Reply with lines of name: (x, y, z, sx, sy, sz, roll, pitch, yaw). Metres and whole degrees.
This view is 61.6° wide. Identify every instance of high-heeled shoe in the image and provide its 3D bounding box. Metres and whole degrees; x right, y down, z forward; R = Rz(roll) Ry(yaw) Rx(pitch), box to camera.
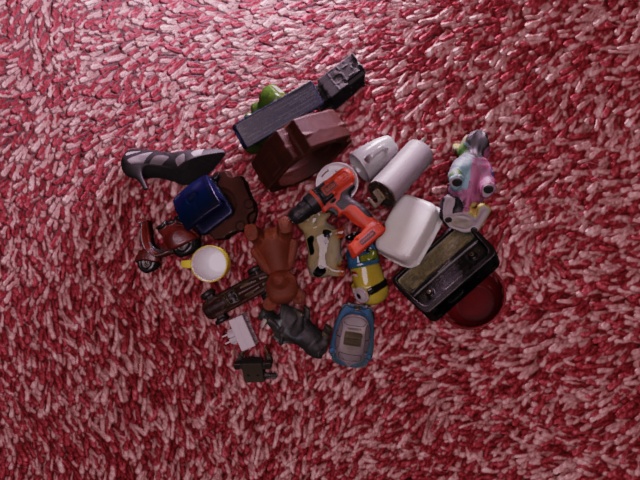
high-heeled shoe: (-0.373, -0.208, 1.357, 0.249, 0.086, 0.145, -23, 57, -13)

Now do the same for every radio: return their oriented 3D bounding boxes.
radio: (0.299, 0.073, 1.262, 0.229, 0.073, 0.131, -43, 52, 5)

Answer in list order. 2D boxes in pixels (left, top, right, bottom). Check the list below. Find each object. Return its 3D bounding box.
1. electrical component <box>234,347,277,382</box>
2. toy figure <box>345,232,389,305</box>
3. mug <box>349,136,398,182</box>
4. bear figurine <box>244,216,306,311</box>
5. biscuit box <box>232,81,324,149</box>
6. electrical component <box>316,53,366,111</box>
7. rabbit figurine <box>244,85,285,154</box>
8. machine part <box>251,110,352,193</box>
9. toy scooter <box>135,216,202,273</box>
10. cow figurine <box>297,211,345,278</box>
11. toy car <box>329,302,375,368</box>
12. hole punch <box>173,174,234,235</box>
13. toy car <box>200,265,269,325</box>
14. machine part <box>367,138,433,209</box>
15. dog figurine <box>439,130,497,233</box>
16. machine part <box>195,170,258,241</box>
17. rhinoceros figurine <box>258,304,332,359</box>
electrical component: (-0.162, 0.313, 1.344, 0.102, 0.045, 0.078, -8, 118, 7)
toy figure: (0.113, 0.069, 1.301, 0.089, 0.082, 0.180, -9, 87, 5)
mug: (0.135, -0.206, 1.288, 0.107, 0.109, 0.081, -38, 82, -10)
bear figurine: (-0.105, 0.061, 1.281, 0.120, 0.132, 0.196, -10, 71, 1)
biscuit box: (-0.095, -0.275, 1.192, 0.203, 0.059, 0.062, -31, 101, -7)
electrical component: (0.044, -0.367, 1.285, 0.134, 0.115, 0.058, -38, 84, 4)
rabbit figurine: (-0.127, -0.273, 1.295, 0.121, 0.159, 0.170, 35, 108, -6)
machine part: (-0.044, -0.205, 1.234, 0.201, 0.201, 0.087, -24, 79, -40)
toy scooter: (-0.393, -0.007, 1.344, 0.184, 0.075, 0.135, -23, 88, 9)
cow figurine: (-0.003, -0.004, 1.310, 0.127, 0.085, 0.194, -3, 91, -2)
toy car: (0.082, 0.235, 1.294, 0.109, 0.103, 0.161, 10, 93, 3)
hole punch: (-0.284, -0.085, 1.275, 0.142, 0.092, 0.116, -37, 82, 9)
toy car: (-0.203, 0.135, 1.341, 0.202, 0.053, 0.089, -27, 86, 5)
machine part: (0.191, -0.157, 1.259, 0.079, 0.079, 0.243, 40, 63, 3)
dog figurine: (0.345, -0.145, 1.247, 0.109, 0.219, 0.191, 11, 130, 7)
machine part: (-0.246, -0.086, 1.340, 0.179, 0.056, 0.179, 0, 90, 6)
rhinoceros figurine: (-0.061, 0.218, 1.324, 0.190, 0.073, 0.112, 33, 104, 2)
